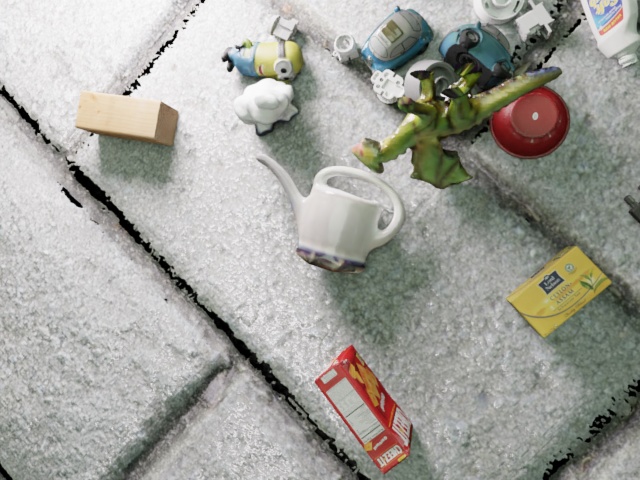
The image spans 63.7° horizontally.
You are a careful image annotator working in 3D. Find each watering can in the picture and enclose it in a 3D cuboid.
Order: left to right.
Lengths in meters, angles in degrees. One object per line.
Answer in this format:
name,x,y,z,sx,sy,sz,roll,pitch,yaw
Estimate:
watering can,0.003,-0.056,1.106,0.348,0.104,0.224,16,91,11

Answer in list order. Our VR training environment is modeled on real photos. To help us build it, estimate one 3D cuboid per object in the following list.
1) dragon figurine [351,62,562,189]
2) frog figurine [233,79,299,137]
dragon figurine,0.266,-0.215,1.039,0.410,0.125,0.237,-5,130,3
frog figurine,-0.124,-0.300,1.118,0.137,0.159,0.123,-8,86,11
